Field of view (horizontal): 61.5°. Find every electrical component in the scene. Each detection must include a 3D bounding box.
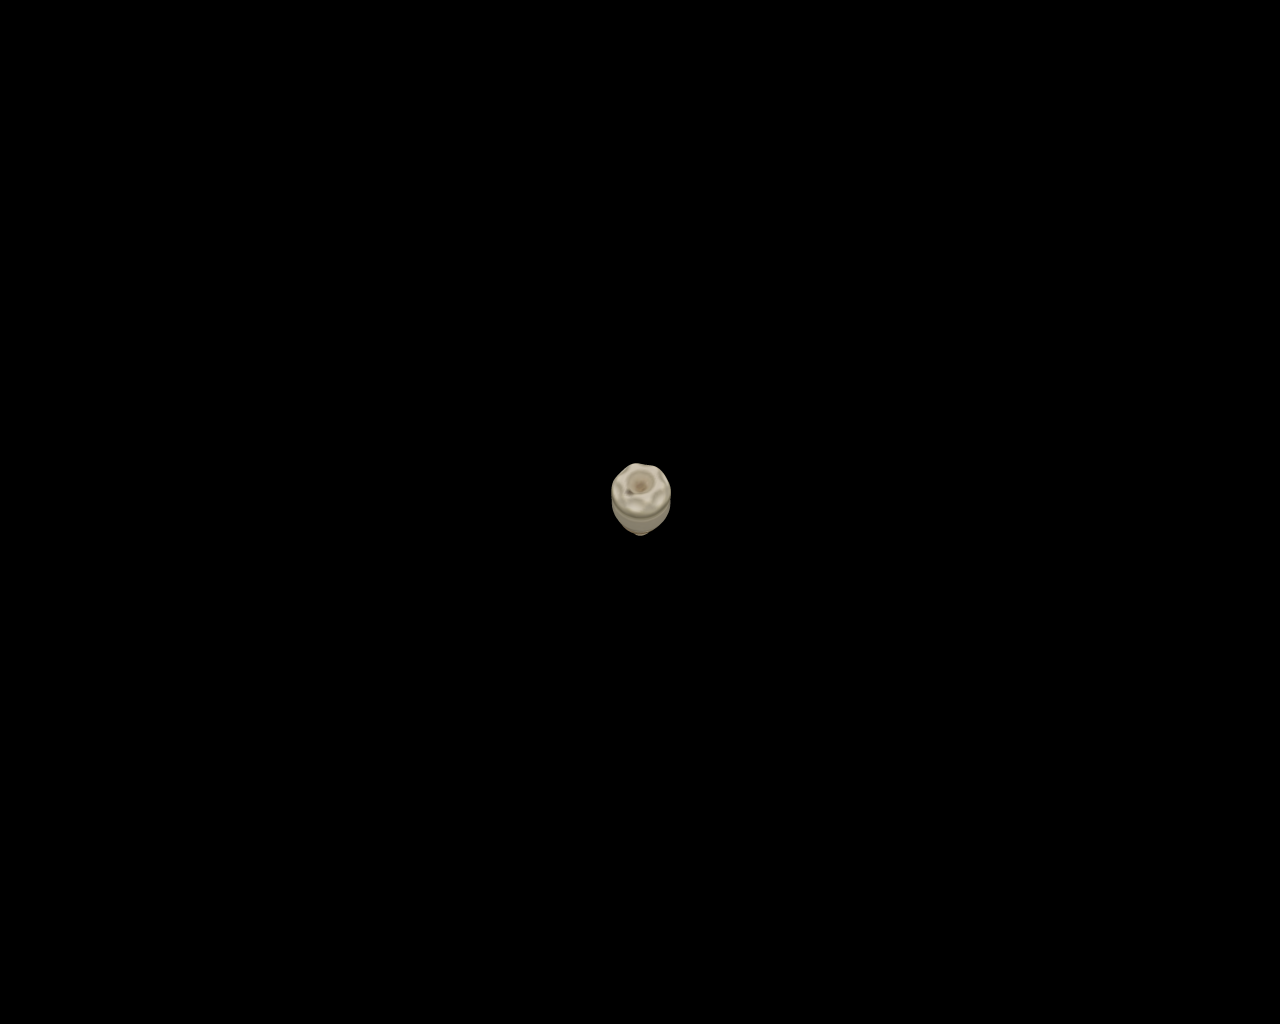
[{"bbox_3d":[0.001,-0.003,0.650,0.035,0.035,0.061,0,-30,0],"label":"electrical component"}]
